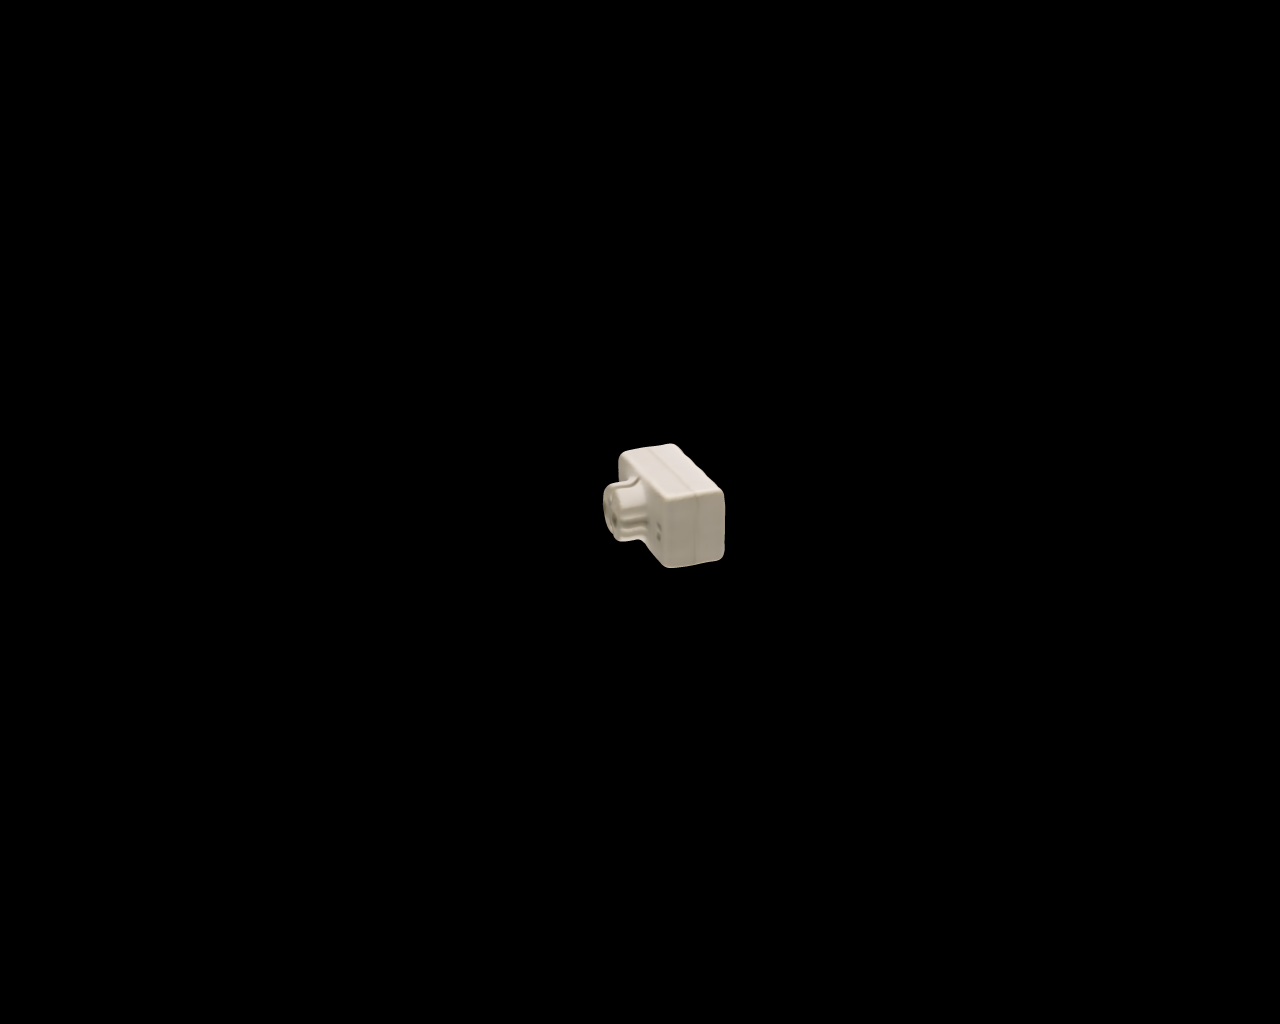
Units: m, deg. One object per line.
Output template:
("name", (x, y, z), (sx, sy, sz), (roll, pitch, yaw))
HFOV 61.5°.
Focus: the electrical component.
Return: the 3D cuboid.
("electrical component", (0.001, -0.003, 0.650), (0.076, 0.047, 0.083), (-8, 26, -18))
